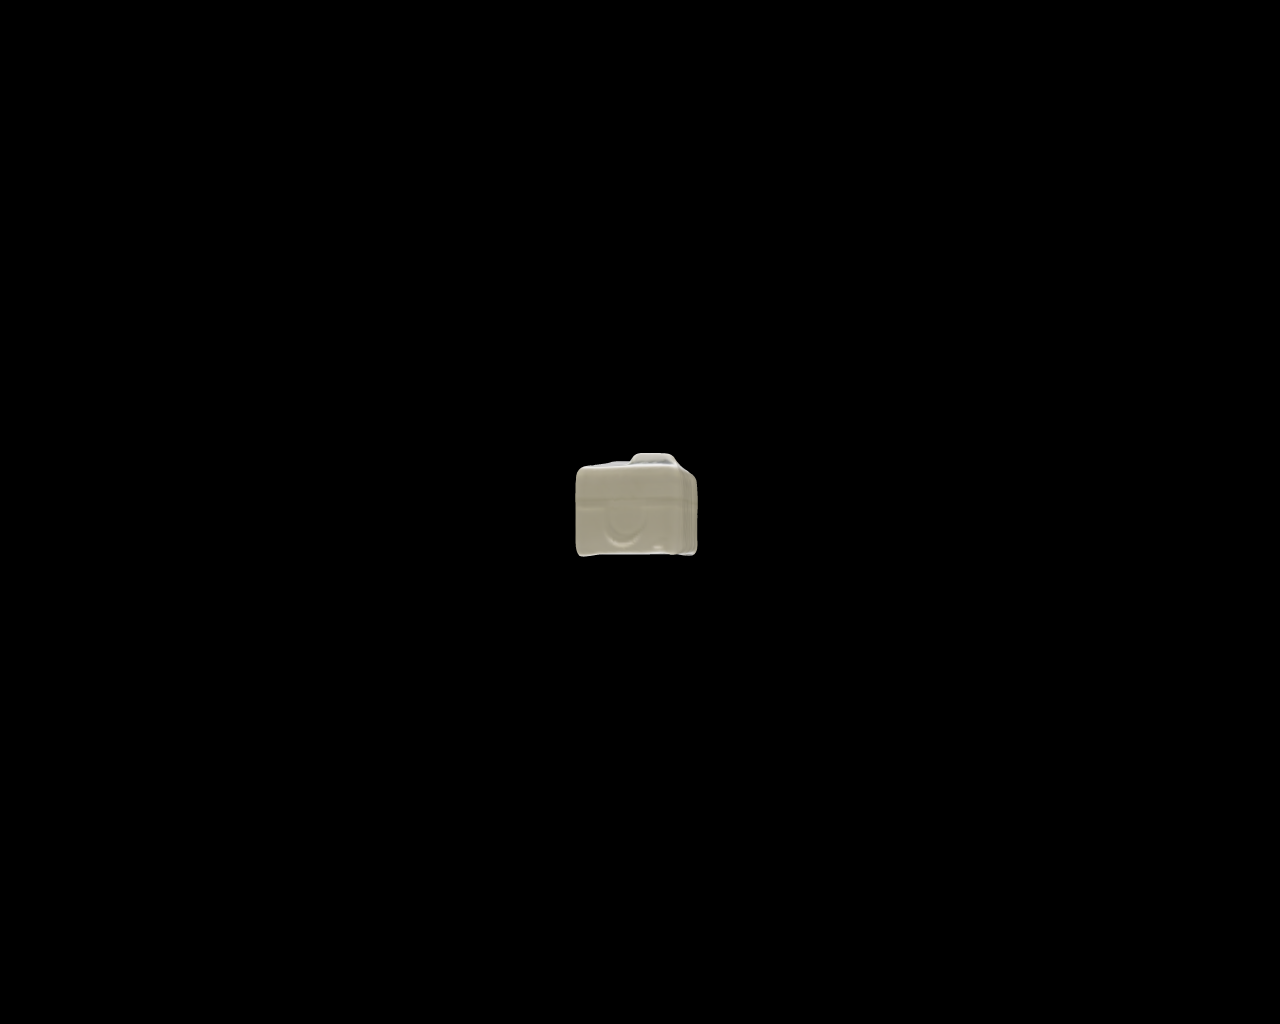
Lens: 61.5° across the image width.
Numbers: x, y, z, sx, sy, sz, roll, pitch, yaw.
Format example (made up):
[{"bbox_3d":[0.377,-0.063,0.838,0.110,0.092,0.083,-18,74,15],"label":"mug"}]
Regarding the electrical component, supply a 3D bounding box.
[{"bbox_3d":[0.001,-0.003,0.650,0.062,0.061,0.096,0,-2,11],"label":"electrical component"}]
